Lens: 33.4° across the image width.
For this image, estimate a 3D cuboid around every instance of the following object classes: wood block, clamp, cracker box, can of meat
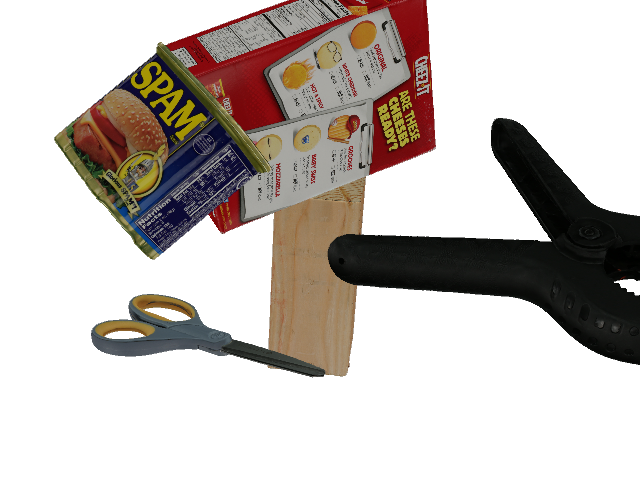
[{"bbox_3d":[-0.004,0.032,1.148,0.090,0.206,0.090,6,25,4],"label":"wood block"},{"bbox_3d":[0.119,0.013,0.525,0.164,0.036,0.210,-31,47,-32],"label":"clamp"},{"bbox_3d":[-0.014,-0.120,0.907,0.213,0.164,0.072,-23,44,-14],"label":"cracker box"},{"bbox_3d":[-0.091,-0.051,0.602,0.102,0.084,0.057,48,-3,39],"label":"can of meat"}]

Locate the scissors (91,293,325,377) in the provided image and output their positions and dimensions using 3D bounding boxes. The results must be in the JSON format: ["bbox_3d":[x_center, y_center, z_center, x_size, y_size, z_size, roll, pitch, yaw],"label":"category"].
[{"bbox_3d":[-0.097,0.081,0.800,0.096,0.016,0.202,-20,27,-35],"label":"scissors"}]
